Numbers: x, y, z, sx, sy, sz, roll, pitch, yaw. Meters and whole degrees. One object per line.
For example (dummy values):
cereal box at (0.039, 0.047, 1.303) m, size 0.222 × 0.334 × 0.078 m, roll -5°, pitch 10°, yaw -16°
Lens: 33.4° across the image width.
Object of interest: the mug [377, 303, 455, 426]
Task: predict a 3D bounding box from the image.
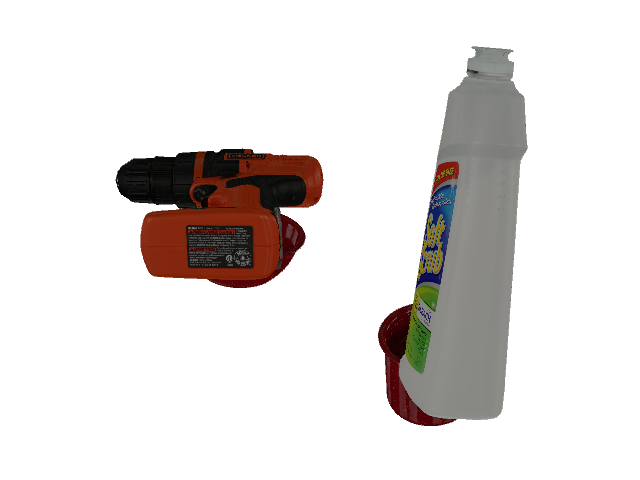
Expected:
mug at (0.103, 0.110, 1.000) m, size 0.093 × 0.081 × 0.117 m, roll 3°, pitch 37°, yaw 11°

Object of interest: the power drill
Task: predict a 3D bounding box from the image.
power drill at (-0.093, -0.029, 0.882) m, size 0.184 × 0.057 × 0.187 m, roll -1°, pitch 23°, yaw 4°

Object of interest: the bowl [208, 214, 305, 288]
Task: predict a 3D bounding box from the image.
bowl at (-0.101, 0.014, 1.317) m, size 0.162 × 0.055 × 0.162 m, roll 3°, pitch 25°, yaw -2°

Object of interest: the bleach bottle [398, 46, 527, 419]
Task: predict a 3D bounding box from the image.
bleach bottle at (0.104, -0.008, 0.747) m, size 0.068 × 0.251 × 0.102 m, roll 3°, pitch 13°, yaw -7°
